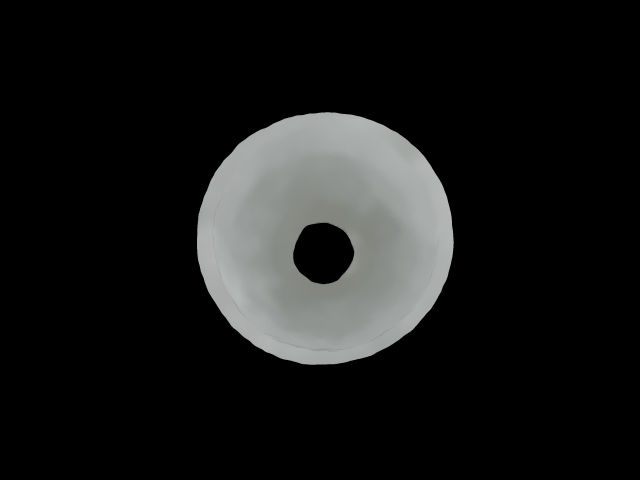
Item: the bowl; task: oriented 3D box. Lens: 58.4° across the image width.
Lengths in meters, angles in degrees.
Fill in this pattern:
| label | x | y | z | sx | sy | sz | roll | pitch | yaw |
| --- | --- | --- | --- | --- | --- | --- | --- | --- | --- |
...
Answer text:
| label | x | y | z | sx | sy | sz | roll | pitch | yaw |
| --- | --- | --- | --- | --- | --- | --- | --- | --- | --- |
| bowl | 0.004 | 0.001 | 0.400 | 0.167 | 0.075 | 0.167 | 0 | 78 | 0 |
